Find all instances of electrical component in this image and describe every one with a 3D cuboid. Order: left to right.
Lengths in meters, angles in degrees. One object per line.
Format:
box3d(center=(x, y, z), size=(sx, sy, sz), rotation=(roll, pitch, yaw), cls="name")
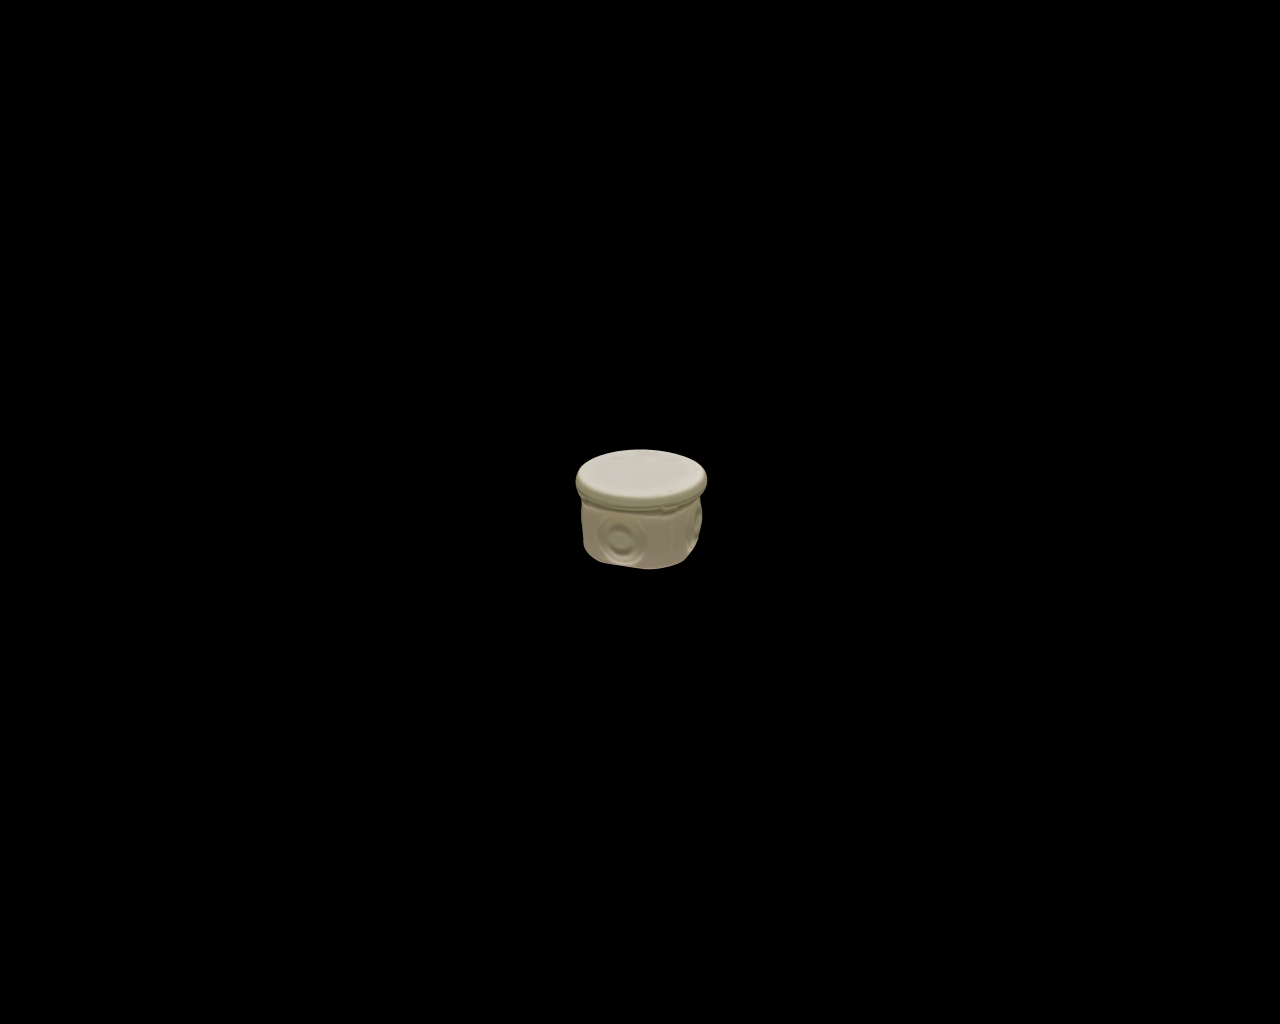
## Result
box3d(center=(0.001, -0.003, 0.650), size=(0.080, 0.050, 0.080), rotation=(0, 25, 0), cls="electrical component")
